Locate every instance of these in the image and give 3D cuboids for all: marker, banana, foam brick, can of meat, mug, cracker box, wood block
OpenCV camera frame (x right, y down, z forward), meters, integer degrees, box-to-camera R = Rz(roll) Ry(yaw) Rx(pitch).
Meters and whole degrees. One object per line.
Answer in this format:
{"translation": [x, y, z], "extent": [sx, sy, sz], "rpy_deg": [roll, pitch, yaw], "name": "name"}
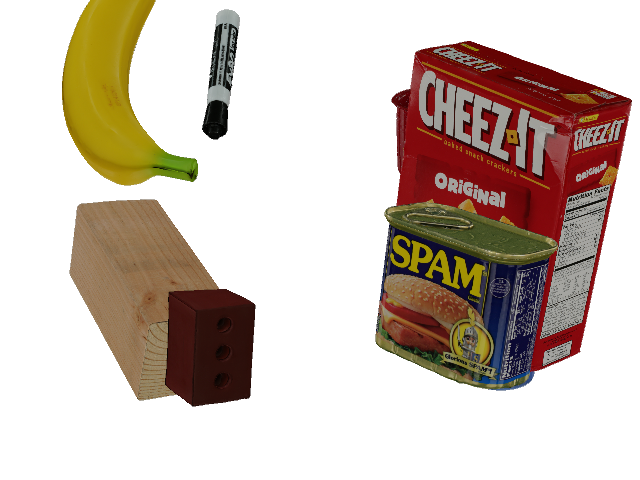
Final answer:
{"translation": [-0.076, -0.128, 0.820], "extent": [0.020, 0.121, 0.020], "rpy_deg": [2, -33, 1], "name": "marker"}
{"translation": [-0.116, -0.097, 0.620], "extent": [0.069, 0.198, 0.037], "rpy_deg": [-8, -38, -9], "name": "banana"}
{"translation": [-0.086, 0.081, 0.827], "extent": [0.052, 0.078, 0.051], "rpy_deg": [-4, 13, -31], "name": "foam brick"}
{"translation": [0.081, 0.031, 0.626], "extent": [0.057, 0.084, 0.102], "rpy_deg": [-11, 23, -43], "name": "can of meat"}
{"translation": [0.130, -0.112, 1.113], "extent": [0.117, 0.081, 0.093], "rpy_deg": [-20, 30, -35], "name": "mug"}
{"translation": [0.137, -0.028, 0.831], "extent": [0.071, 0.214, 0.164], "rpy_deg": [-17, 34, -36], "name": "cracker box"}
{"translation": [-0.170, 0.051, 1.050], "extent": [0.090, 0.091, 0.206], "rpy_deg": [-5, 35, -31], "name": "wood block"}

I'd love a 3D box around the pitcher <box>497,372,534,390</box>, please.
{"translation": [0.234, 0.076, 1.434], "extent": [0.149, 0.243, 0.145], "rpy_deg": [4, 20, 8], "name": "pitcher"}
